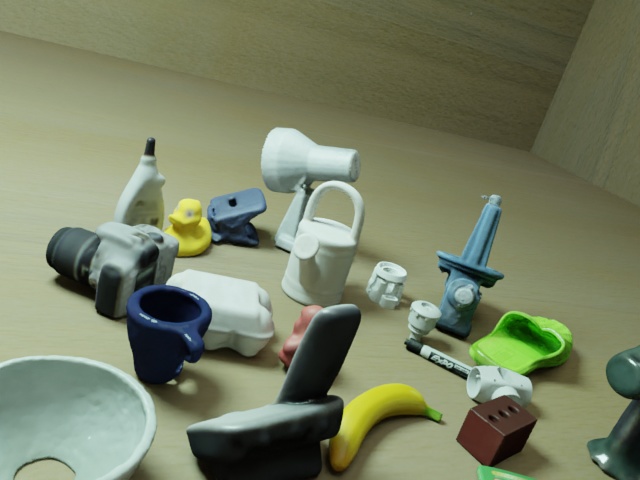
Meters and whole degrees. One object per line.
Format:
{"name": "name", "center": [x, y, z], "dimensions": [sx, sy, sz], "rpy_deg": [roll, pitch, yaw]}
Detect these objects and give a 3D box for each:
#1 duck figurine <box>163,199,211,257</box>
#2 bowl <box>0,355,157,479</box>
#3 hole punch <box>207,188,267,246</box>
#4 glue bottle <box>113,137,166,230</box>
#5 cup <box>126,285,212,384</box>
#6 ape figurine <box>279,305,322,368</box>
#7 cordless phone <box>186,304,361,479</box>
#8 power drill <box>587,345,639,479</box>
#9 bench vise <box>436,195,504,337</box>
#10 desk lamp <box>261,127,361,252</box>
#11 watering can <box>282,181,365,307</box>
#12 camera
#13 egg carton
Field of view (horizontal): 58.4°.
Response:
{"name": "duck figurine", "center": [-0.218, -0.027, 0.950], "dimensions": [0.077, 0.086, 0.105], "rpy_deg": [25, 23, 19]}
{"name": "bowl", "center": [-0.225, 0.173, 0.475], "dimensions": [0.167, 0.075, 0.167], "rpy_deg": [15, 22, -6]}
{"name": "hole punch", "center": [-0.154, -0.049, 1.043], "dimensions": [0.101, 0.091, 0.108], "rpy_deg": [9, 23, -20]}
{"name": "glue bottle", "center": [-0.280, -0.080, 0.912], "dimensions": [0.078, 0.173, 0.037], "rpy_deg": [-3, 29, -41]}
{"name": "cup", "center": [-0.165, 0.117, 0.629], "dimensions": [0.092, 0.095, 0.117], "rpy_deg": [-4, 30, -42]}
{"name": "ape figurine", "center": [-0.014, 0.123, 0.729], "dimensions": [0.078, 0.092, 0.076], "rpy_deg": [-5, 30, -43]}
{"name": "cordless phone", "center": [-0.038, 0.139, 0.546], "dimensions": [0.148, 0.185, 0.093], "rpy_deg": [-3, 29, -41]}
{"name": "power drill", "center": [0.433, 0.201, 0.716], "dimensions": [0.230, 0.208, 0.075], "rpy_deg": [6, 24, -27]}
{"name": "bench vise", "center": [0.267, 0.042, 0.961], "dimensions": [0.121, 0.220, 0.207], "rpy_deg": [14, 22, -7]}
{"name": "desk lamp", "center": [-0.018, -0.086, 1.067], "dimensions": [0.202, 0.213, 0.118], "rpy_deg": [24, 23, 17]}
{"name": "watering can", "center": [0.010, 0.004, 0.897], "dimensions": [0.101, 0.194, 0.173], "rpy_deg": [15, 22, -4]}
{"name": "camera", "center": [-0.281, 0.018, 0.773], "dimensions": [0.136, 0.101, 0.143], "rpy_deg": [20, 22, 8]}
{"name": "egg carton", "center": [-0.134, 0.094, 0.742], "dimensions": [0.150, 0.069, 0.107], "rpy_deg": [12, 22, -13]}
